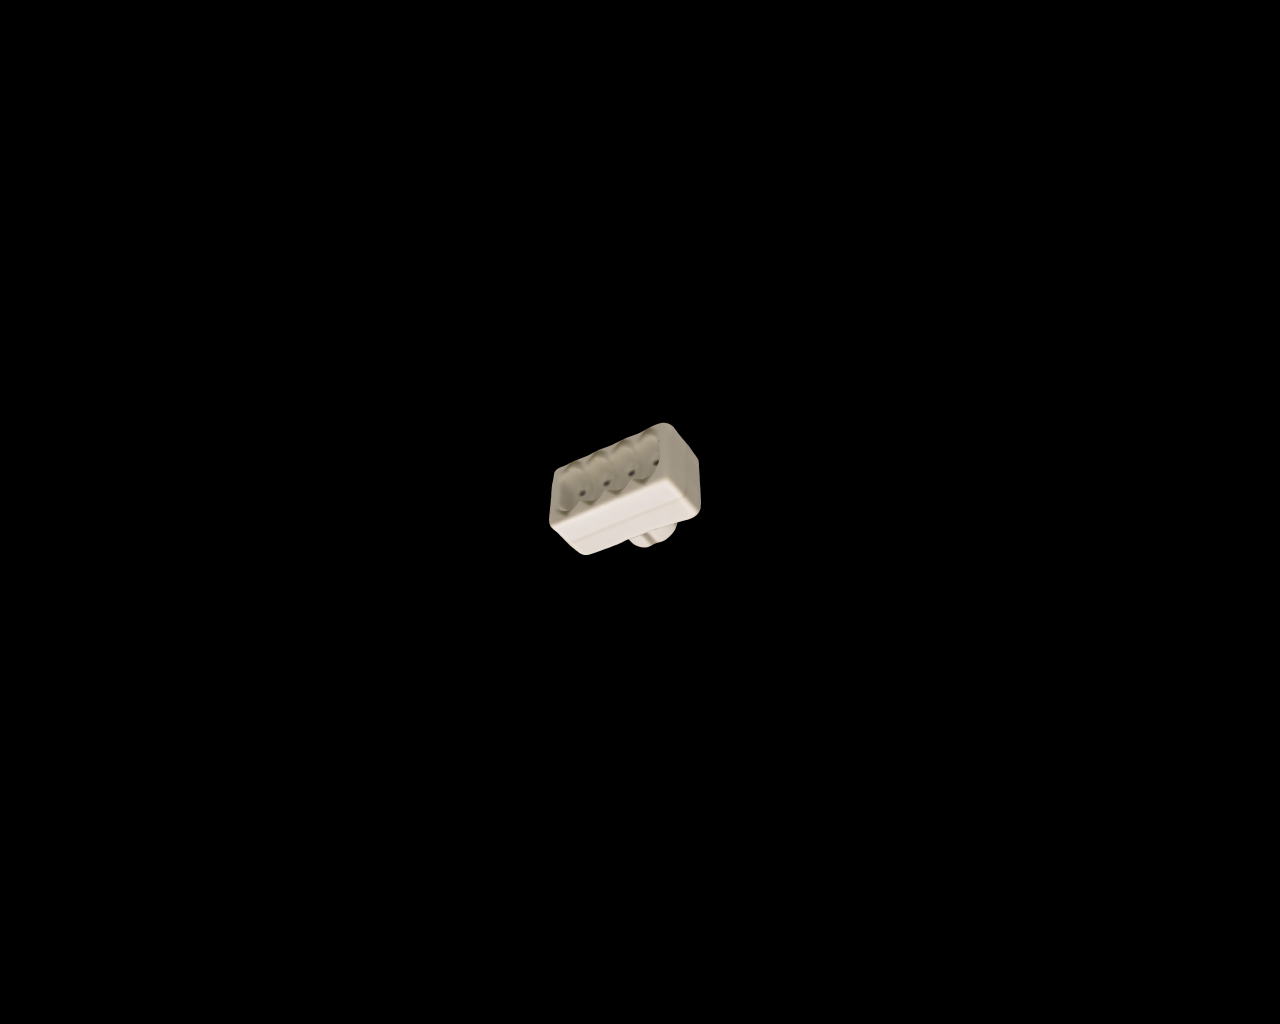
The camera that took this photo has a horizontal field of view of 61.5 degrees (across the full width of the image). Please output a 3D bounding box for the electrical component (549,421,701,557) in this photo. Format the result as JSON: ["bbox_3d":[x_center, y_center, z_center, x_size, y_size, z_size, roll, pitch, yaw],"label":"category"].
[{"bbox_3d":[0.001,-0.003,0.650,0.083,0.047,0.075,-22,-45,24],"label":"electrical component"}]
